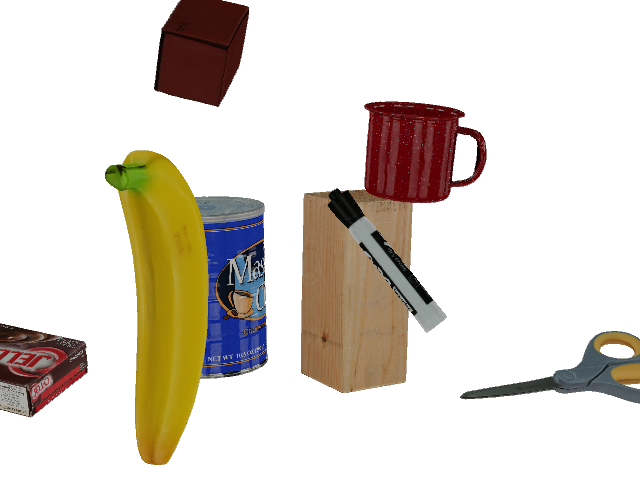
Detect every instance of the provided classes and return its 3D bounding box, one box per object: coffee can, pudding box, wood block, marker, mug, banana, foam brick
[{"bbox_3d":[-0.098,0.038,0.932,0.103,0.140,0.103,-1,11,0],"label":"coffee can"},{"bbox_3d":[-0.287,0.117,0.985,0.114,0.039,0.089,7,22,21],"label":"pudding box"},{"bbox_3d":[0.038,0.052,1.181,0.090,0.206,0.091,-5,12,-33],"label":"wood block"},{"bbox_3d":[0.045,0.012,0.759,0.020,0.121,0.020,-37,-7,-5],"label":"marker"},{"bbox_3d":[0.095,-0.081,0.991,0.117,0.081,0.093,7,15,13],"label":"mug"},{"bbox_3d":[-0.084,0.027,0.546,0.037,0.198,0.069,16,41,22],"label":"banana"},{"bbox_3d":[-0.090,-0.147,0.814,0.053,0.051,0.078,14,35,2],"label":"foam brick"}]

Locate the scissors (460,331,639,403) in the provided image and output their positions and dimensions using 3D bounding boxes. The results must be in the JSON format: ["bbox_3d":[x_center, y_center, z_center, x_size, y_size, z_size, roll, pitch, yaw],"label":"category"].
[{"bbox_3d":[0.203,0.104,0.881,0.201,0.016,0.096,4,30,-9],"label":"scissors"}]
